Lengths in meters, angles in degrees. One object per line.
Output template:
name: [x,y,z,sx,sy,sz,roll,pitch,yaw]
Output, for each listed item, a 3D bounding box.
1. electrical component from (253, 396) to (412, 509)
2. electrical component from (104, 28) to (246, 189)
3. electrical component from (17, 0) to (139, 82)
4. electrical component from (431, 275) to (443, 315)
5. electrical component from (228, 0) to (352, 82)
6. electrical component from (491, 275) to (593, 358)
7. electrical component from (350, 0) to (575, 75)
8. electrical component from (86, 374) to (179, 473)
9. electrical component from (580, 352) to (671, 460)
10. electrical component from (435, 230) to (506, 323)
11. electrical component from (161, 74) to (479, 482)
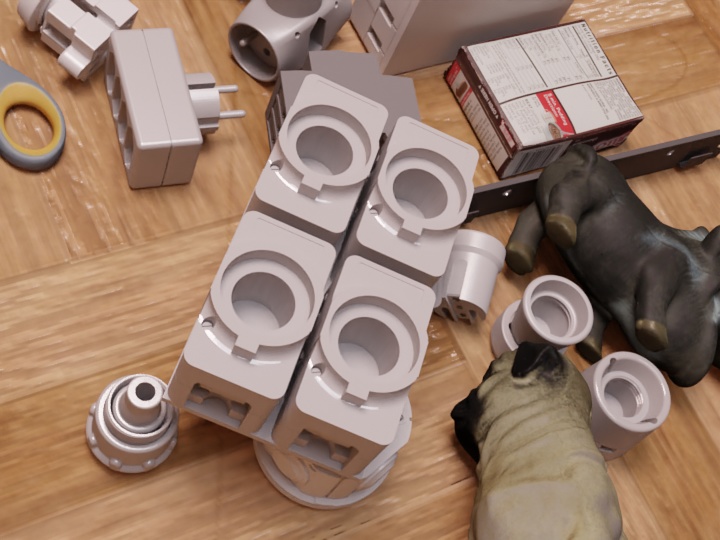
electrical component: [-0.015,0.084,0.581,0.080,0.051,0.080,8,61,-14]
electrical component: [-0.107,-0.099,0.649,0.076,0.047,0.083,-8,66,-22]
electrical component: [-0.174,-0.155,0.658,0.055,0.048,0.066,39,58,-5]
electrical component: [0.000,0.000,0.628,0.089,0.055,0.050,13,60,-12]
electrical component: [-0.043,-0.172,0.691,0.043,0.079,0.077,35,57,15]
electrical component: [0.108,0.035,0.646,0.045,0.055,0.045,8,61,-15]
electrical component: [0.076,-0.197,0.738,0.150,0.089,0.061,-18,70,-26]
electrical component: [-0.113,0.073,0.547,0.048,0.062,0.048,8,61,-15]
electrical component: [0.151,0.080,0.642,0.055,0.047,0.055,8,61,-15]
electrical component: [0.065,0.005,0.658,0.040,0.040,0.046,20,64,-8]
electrical component: [-0.013,-0.003,0.552,0.105,0.060,0.186,24,57,-7]
